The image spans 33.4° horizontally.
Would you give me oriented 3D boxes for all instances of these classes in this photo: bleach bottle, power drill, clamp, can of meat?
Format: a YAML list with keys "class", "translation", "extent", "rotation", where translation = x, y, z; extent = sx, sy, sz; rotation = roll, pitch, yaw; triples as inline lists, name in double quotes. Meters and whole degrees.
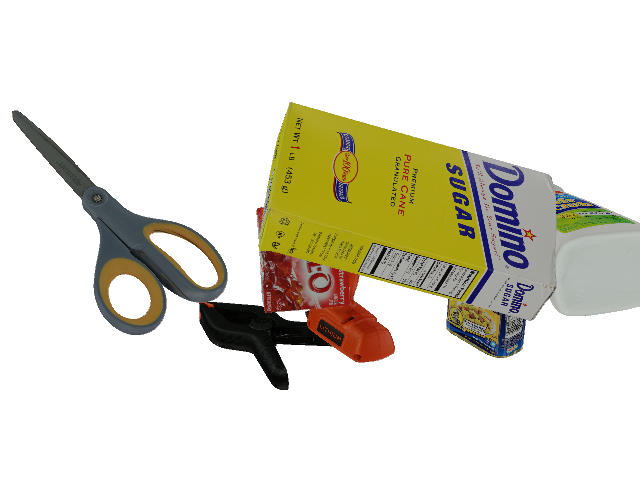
- class: "bleach bottle"
  translation: [0.199, -0.008, 0.938]
  extent: [0.102, 0.068, 0.251]
  rotation: [-6, 17, -12]
- class: "power drill"
  translation: [0.046, 0.024, 1.080]
  extent: [0.057, 0.188, 0.185]
  rotation: [-8, 24, -32]
- class: "clamp"
  translation: [-0.069, 0.114, 1.246]
  extent: [0.210, 0.036, 0.164]
  rotation: [13, 22, 29]
- class: "can of meat"
  translation: [0.195, 0.079, 1.252]
  extent: [0.057, 0.084, 0.102]
  rotation: [-23, 37, -34]

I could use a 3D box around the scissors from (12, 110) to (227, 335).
- class: "scissors"
  translation: [-0.157, -0.009, 0.720]
  extent: [0.202, 0.096, 0.016]
  rotation: [31, -32, 9]

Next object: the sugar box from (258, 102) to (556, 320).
- class: "sugar box"
  translation: [0.055, -0.018, 0.650]
  extent: [0.176, 0.093, 0.048]
  rotation: [13, -38, -5]

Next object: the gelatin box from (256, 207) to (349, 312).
- class: "gelatin box"
  translation: [-0.014, 0.014, 0.891]
  extent: [0.073, 0.089, 0.030]
  rotation: [-5, 23, -5]
